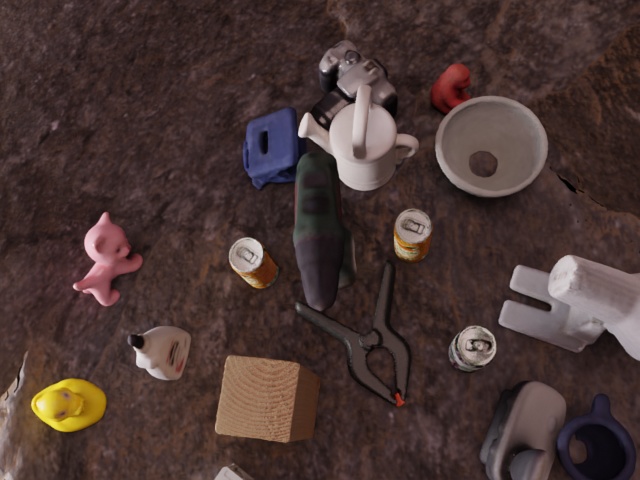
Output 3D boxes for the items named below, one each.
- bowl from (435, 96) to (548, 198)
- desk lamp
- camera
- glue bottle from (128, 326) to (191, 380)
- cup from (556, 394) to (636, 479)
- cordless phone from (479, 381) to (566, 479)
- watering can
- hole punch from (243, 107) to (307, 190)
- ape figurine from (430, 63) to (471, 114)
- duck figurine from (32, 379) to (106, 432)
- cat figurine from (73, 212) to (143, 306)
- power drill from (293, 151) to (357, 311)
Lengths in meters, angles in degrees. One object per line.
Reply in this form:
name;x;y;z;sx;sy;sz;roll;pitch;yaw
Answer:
bowl;0.261;-0.134;0.892;0.167;0.075;0.167;-2;73;6
desk lamp;0.358;0.088;0.738;0.203;0.214;0.118;18;76;12
camera;0.038;-0.239;0.936;0.137;0.101;0.143;-40;73;-6
glue bottle;-0.230;0.153;0.806;0.037;0.173;0.078;5;73;9
cup;0.349;0.261;0.748;0.091;0.095;0.118;11;74;10
cordless phone;0.269;0.249;0.713;0.094;0.185;0.148;18;76;12
watering can;0.057;-0.154;0.858;0.173;0.194;0.101;-13;72;3
hole punch;-0.076;-0.149;0.926;0.101;0.091;0.108;-5;72;5
ape figurine;0.218;-0.248;0.923;0.076;0.092;0.078;12;74;10
duck figurine;-0.381;0.242;0.841;0.104;0.086;0.077;2;73;7
cat figurine;-0.336;0.028;0.886;0.067;0.118;0.128;26;77;14
power drill;0.007;0.003;0.807;0.075;0.208;0.229;-6;72;5
